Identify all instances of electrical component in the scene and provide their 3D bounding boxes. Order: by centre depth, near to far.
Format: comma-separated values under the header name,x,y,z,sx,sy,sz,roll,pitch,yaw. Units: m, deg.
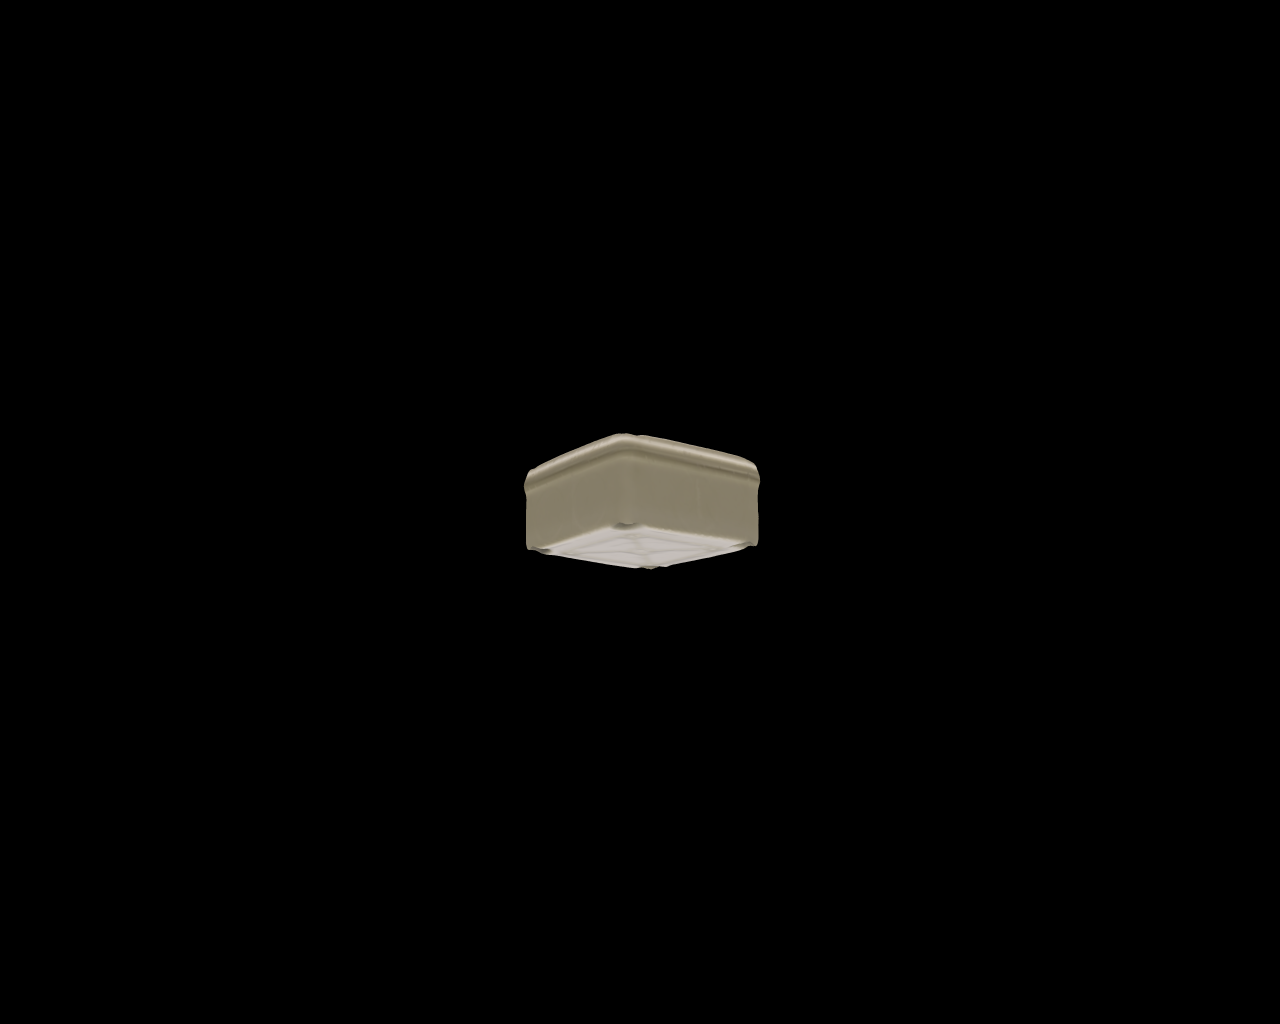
name,x,y,z,sx,sy,sz,roll,pitch,yaw
electrical component,0.001,-0.003,0.650,0.109,0.056,0.108,11,-17,-37
